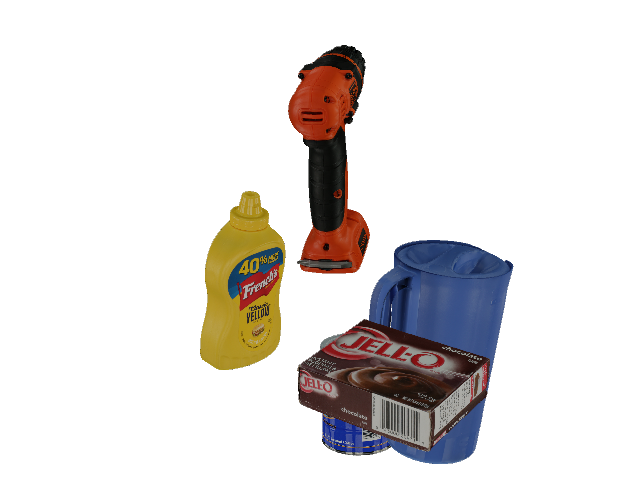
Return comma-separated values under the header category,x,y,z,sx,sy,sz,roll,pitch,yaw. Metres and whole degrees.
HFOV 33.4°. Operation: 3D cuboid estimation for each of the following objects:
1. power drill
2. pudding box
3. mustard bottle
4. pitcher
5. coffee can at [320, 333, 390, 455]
category,x,y,z,sx,sy,sz,roll,pitch,yaw
power drill,0.012,-0.077,0.986,0.057,0.188,0.184,1,24,13
pudding box,0.053,0.102,0.778,0.114,0.039,0.089,17,30,31
mustard bottle,-0.080,0.039,1.137,0.096,0.192,0.058,-18,33,-41
pitcher,0.130,0.129,1.222,0.149,0.243,0.145,7,17,7
coffee can,0.052,0.209,1.465,0.103,0.140,0.103,-1,15,0
